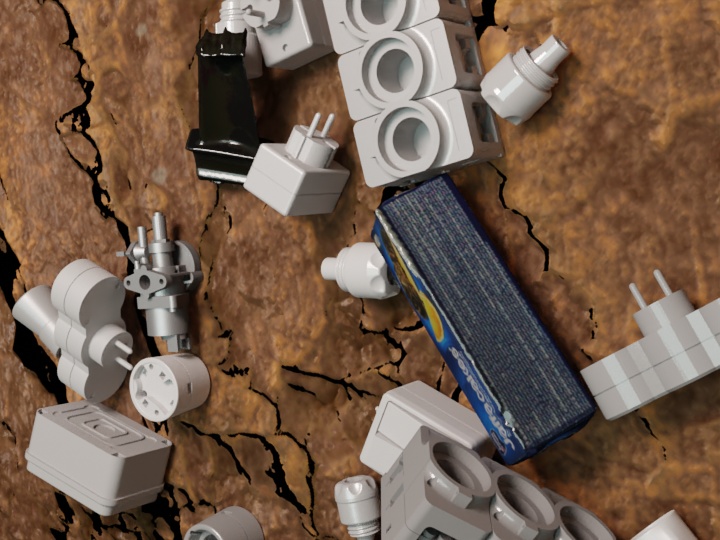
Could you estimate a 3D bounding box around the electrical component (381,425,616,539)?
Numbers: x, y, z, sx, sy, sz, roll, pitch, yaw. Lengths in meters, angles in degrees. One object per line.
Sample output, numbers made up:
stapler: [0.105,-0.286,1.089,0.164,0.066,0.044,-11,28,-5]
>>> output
electrical component: [0.094,0.175,0.720,0.150,0.089,0.061,28,112,-11]

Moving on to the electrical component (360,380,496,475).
electrical component: [0.045,0.128,0.802,0.096,0.061,0.061,28,109,27]

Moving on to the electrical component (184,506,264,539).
electrical component: [-0.118,0.236,0.924,0.055,0.047,0.055,4,97,32]

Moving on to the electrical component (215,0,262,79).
electrical component: [-0.100,-0.189,0.872,0.040,0.040,0.078,2,95,32]

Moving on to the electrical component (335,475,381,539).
electrical component: [0.001,0.196,0.853,0.035,0.035,0.061,-11,92,32]

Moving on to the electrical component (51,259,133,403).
electrical component: [-0.227,0.063,0.951,0.074,0.052,0.138,29,132,27]

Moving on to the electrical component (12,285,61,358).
electrical component: [-0.291,0.051,1.017,0.065,0.044,0.044,44,116,16]

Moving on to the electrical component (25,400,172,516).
electrical component: [-0.237,0.168,0.973,0.113,0.078,0.057,22,103,29]

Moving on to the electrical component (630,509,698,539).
electrical component: [0.205,0.214,0.721,0.079,0.043,0.077,-46,72,28]

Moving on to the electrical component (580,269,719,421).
electrical component: [0.202,0.037,0.699,0.138,0.052,0.073,-33,77,30]

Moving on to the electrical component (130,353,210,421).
electrical component: [-0.164,0.100,0.938,0.055,0.047,0.055,4,97,32]

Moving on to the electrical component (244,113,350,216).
electrical component: [-0.041,-0.087,0.831,0.047,0.066,0.076,35,112,24]

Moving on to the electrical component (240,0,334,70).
electrical component: [-0.066,-0.203,0.829,0.047,0.076,0.083,-18,85,32]

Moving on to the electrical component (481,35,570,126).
electrical component: [0.117,-0.134,0.741,0.062,0.043,0.043,-44,72,26]

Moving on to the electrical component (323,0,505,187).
electrical component: [0.036,-0.143,0.779,0.089,0.062,0.150,-15,87,32]

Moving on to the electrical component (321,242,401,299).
electrical component: [0.000,0.000,0.827,0.062,0.043,0.043,2,96,33]
